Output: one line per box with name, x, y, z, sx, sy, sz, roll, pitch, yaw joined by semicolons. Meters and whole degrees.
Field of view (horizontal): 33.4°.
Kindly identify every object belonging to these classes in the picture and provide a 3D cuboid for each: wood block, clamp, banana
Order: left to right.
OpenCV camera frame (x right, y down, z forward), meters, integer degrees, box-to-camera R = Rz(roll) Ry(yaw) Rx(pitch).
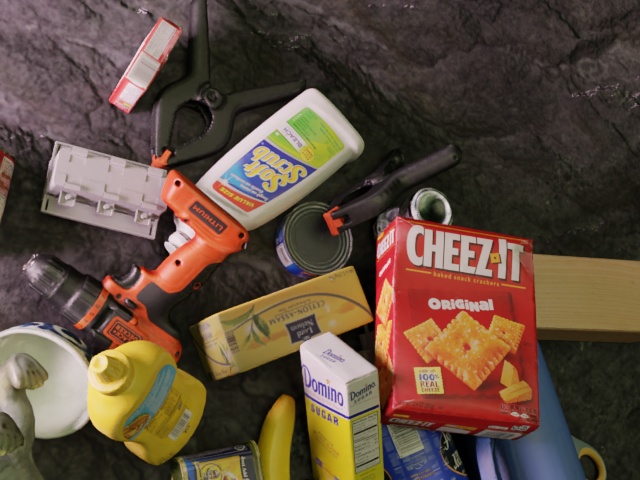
clamp;-0.116;-0.155;1.206;0.164;0.036;0.210;32;67;-14
banana;-0.034;0.266;1.129;0.069;0.037;0.198;-14;80;-19
clamp;0.079;-0.061;1.199;0.171;0.120;0.039;-43;108;-34
wood block;0.321;0.074;1.310;0.205;0.090;0.091;4;75;-24

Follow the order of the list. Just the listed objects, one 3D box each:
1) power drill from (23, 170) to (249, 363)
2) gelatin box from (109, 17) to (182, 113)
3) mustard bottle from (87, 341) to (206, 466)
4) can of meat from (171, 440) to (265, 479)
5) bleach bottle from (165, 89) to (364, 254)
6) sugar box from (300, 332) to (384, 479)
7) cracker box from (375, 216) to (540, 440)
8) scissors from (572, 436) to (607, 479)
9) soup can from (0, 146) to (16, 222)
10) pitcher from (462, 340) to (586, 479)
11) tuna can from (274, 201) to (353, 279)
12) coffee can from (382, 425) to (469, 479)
power drill;-0.178;0.023;1.081;0.184;0.057;0.187;39;93;-21
gelatin box;-0.190;-0.190;1.162;0.030;0.073;0.089;32;65;-15
mustard bottle;-0.172;0.148;1.018;0.058;0.191;0.096;28;74;23
can of meat;-0.102;0.263;1.091;0.083;0.058;0.102;-7;79;-24
bleach bottle;-0.068;-0.059;1.189;0.102;0.068;0.250;48;66;-5
sugar box;0.024;0.193;1.098;0.048;0.093;0.176;-21;120;-24
cracker box;0.144;0.093;1.125;0.164;0.072;0.213;9;65;-14
scissors;0.300;0.226;1.303;0.096;0.016;0.202;1;76;-25
soup can;-0.346;-0.042;1.056;0.068;0.069;0.102;15;71;-20
pitcher;0.220;0.236;1.198;0.145;0.149;0.243;-12;78;-13
tuna can;-0.008;0.001;1.214;0.086;0.034;0.086;6;74;-23
coffee can;0.098;0.237;1.161;0.102;0.103;0.140;-21;85;-27
